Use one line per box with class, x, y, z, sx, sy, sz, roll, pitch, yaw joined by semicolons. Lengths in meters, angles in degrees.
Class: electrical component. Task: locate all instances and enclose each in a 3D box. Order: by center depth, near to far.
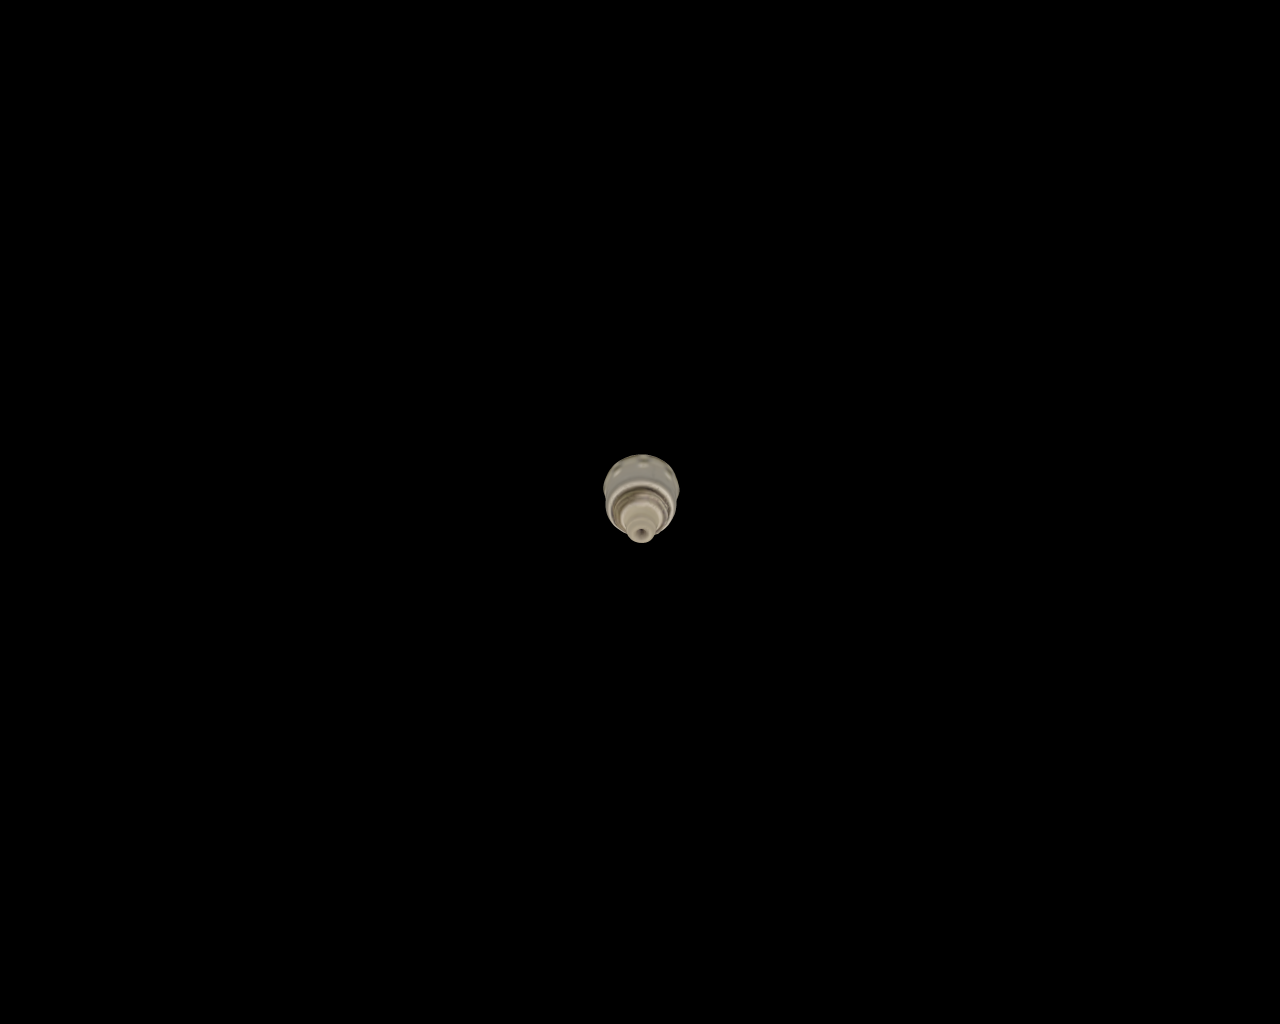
electrical component;0.001;-0.003;0.650;0.048;0.048;0.062;0;32;0
